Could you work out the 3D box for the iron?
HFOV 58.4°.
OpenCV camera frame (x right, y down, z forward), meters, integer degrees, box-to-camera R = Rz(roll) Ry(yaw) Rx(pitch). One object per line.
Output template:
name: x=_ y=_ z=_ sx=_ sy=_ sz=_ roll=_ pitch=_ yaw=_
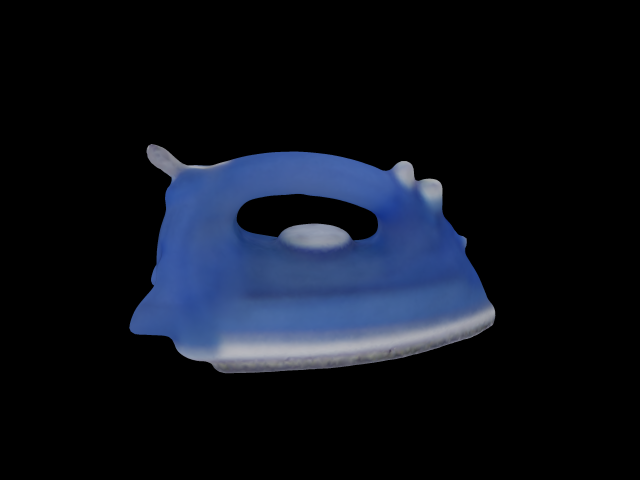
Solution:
iron: x=0.004 y=0.001 z=0.400 sx=0.258 sy=0.141 sz=0.118 roll=-2 pitch=19 yaw=-7
